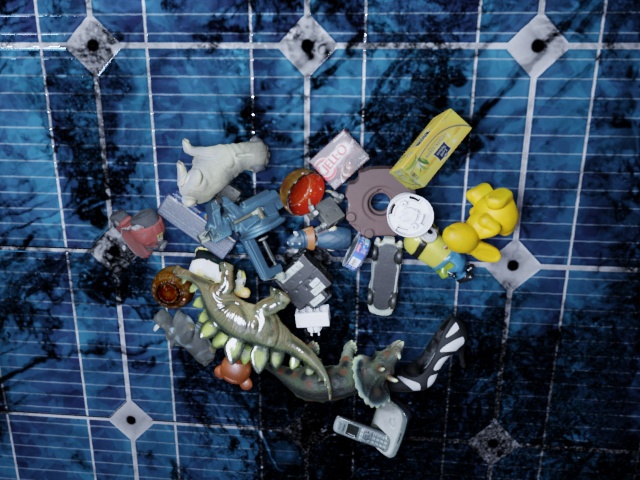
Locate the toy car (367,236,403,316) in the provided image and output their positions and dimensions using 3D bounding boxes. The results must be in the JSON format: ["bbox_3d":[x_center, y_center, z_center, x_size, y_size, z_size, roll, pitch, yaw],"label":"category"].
[{"bbox_3d":[0.158,0.087,1.305,0.074,0.056,0.201,8,105,10],"label":"toy car"}]

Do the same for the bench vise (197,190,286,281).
[{"bbox_3d":[-0.159,-0.002,1.245,0.129,0.223,0.240,-12,107,54],"label":"bench vise"}]

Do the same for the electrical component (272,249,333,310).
[{"bbox_3d":[-0.034,0.106,1.327,0.115,0.058,0.134,-39,99,16],"label":"electrical component"}]

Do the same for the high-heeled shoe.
[{"bbox_3d":[0.254,0.284,1.339,0.249,0.086,0.145,-19,102,4],"label":"high-heeled shoe"}]

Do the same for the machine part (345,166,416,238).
[{"bbox_3d":[0.142,-0.089,1.256,0.179,0.056,0.179,1,105,4],"label":"machine part"}]

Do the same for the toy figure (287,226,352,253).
[{"bbox_3d":[-0.003,-0.002,1.283,0.154,0.058,0.064,-1,93,-7],"label":"toy figure"}]

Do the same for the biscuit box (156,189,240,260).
[{"bbox_3d":[-0.295,-0.040,1.310,0.202,0.059,0.063,36,108,-6],"label":"biscuit box"}]

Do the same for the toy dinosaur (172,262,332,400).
[{"bbox_3d":[-0.150,0.196,1.247,0.472,0.105,0.198,29,85,5],"label":"toy dinosaur"}]

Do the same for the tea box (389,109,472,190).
[{"bbox_3d":[0.238,-0.194,1.170,0.068,0.098,0.169,41,83,-7],"label":"tea box"}]

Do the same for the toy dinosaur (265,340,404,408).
[{"bbox_3d":[0.016,0.338,1.320,0.405,0.192,0.131,-11,103,7],"label":"toy dinosaur"}]

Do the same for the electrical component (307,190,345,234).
[{"bbox_3d":[0.016,-0.070,1.254,0.102,0.045,0.078,-27,72,-21],"label":"electrical component"}]

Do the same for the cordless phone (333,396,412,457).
[{"bbox_3d":[0.135,0.469,1.403,0.184,0.089,0.146,16,107,5],"label":"cordless phone"}]

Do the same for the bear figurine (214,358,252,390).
[{"bbox_3d":[-0.193,0.277,1.375,0.120,0.132,0.195,21,127,10],"label":"bear figurine"}]

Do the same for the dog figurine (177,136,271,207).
[{"bbox_3d":[-0.213,-0.151,1.217,0.191,0.121,0.172,0,76,7],"label":"dog figurine"}]

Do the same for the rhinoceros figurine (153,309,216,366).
[{"bbox_3d":[-0.344,0.245,1.394,0.190,0.073,0.112,42,116,-9],"label":"rhinoceros figurine"}]

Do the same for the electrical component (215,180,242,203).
[{"bbox_3d":[-0.221,-0.114,1.301,0.063,0.021,0.094,33,105,-4],"label":"electrical component"}]

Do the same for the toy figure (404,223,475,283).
[{"bbox_3d":[0.279,0.035,1.265,0.180,0.082,0.089,41,105,-9],"label":"toy figure"}]

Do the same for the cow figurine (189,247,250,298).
[{"bbox_3d":[-0.242,0.082,1.335,0.167,0.068,0.098,21,82,-2],"label":"cow figurine"}]

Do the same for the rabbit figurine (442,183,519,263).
[{"bbox_3d":[0.352,-0.027,1.215,0.173,0.122,0.162,-33,123,-14],"label":"rabbit figurine"}]

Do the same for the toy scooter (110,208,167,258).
[{"bbox_3d":[-0.429,-0.010,1.307,0.184,0.075,0.135,4,126,41],"label":"toy scooter"}]
